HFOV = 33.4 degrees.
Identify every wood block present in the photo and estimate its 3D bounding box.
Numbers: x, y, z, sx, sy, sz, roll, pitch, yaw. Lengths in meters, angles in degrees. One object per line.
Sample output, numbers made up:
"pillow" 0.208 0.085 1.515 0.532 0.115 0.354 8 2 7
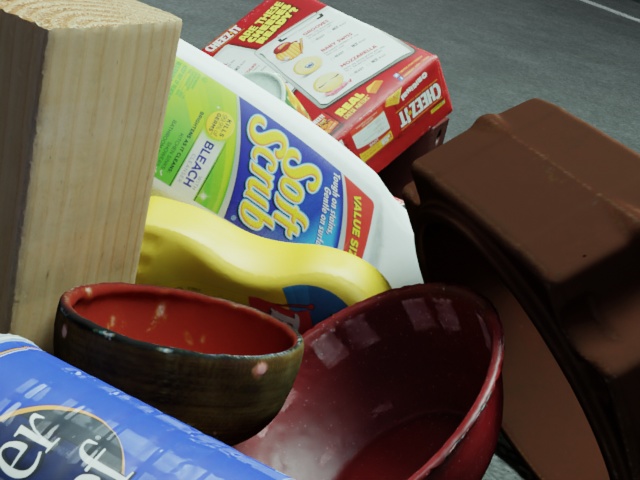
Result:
"wood block" -0.143 -0.018 0.516 0.091 0.206 0.090 25 24 25

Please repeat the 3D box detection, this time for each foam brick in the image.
"foam brick" 0.080 -0.079 0.971 0.051 0.078 0.052 19 22 18

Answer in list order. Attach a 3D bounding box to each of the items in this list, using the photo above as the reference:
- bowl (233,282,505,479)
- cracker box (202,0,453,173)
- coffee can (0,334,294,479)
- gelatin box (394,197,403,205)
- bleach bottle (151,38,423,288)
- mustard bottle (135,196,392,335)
"bowl" 0.024 0.092 0.486 0.055 0.162 0.162 54 10 -22
"cracker box" -0.018 -0.123 0.933 0.164 0.072 0.214 -41 45 -16
"coffee can" -0.081 0.108 0.387 0.140 0.103 0.102 23 23 21
"gelatin box" 0.048 -0.008 0.845 0.073 0.030 0.089 24 25 22
"bleach bottle" -0.015 -0.028 0.627 0.250 0.102 0.068 28 -6 -9
"mustard bottle" -0.016 0.044 0.586 0.191 0.096 0.058 16 33 1
